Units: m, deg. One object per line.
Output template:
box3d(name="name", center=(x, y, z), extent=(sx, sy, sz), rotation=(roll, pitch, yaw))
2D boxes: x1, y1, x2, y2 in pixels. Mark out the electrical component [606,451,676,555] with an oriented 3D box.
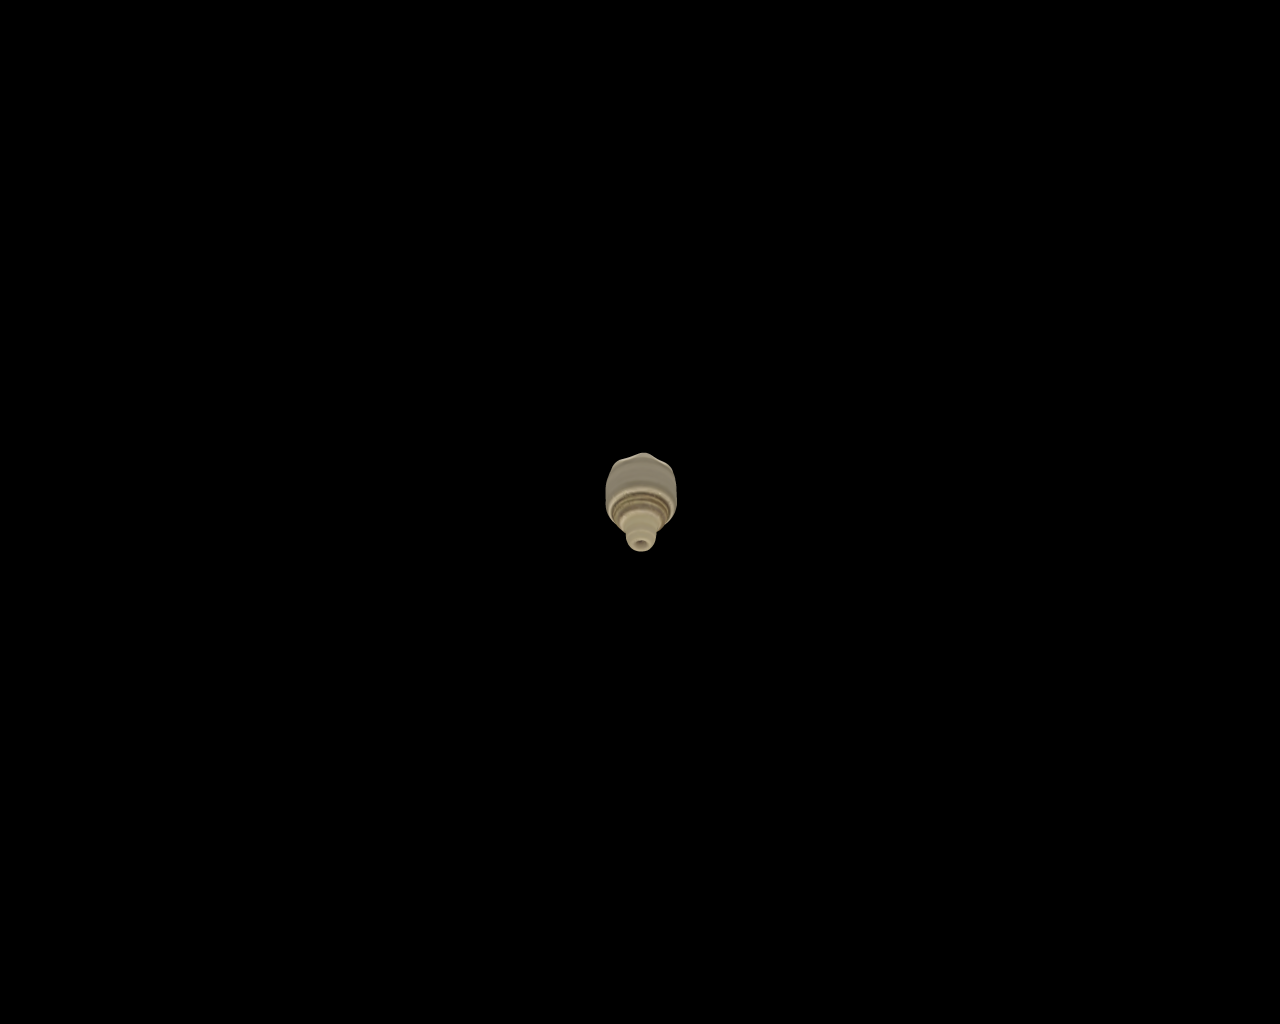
box3d(name="electrical component", center=(0.001, -0.003, 0.650), extent=(0.043, 0.062, 0.043), rotation=(0, -43, 0))
